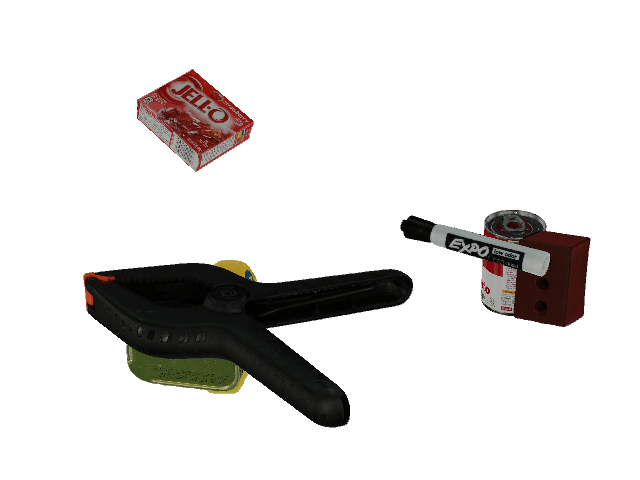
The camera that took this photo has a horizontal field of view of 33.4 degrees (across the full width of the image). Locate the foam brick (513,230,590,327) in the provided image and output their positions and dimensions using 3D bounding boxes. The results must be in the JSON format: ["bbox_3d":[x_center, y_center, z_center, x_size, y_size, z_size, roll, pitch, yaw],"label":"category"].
[{"bbox_3d":[0.214,0.035,0.990,0.053,0.078,0.051,10,17,32],"label":"foam brick"}]

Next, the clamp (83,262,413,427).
[{"bbox_3d":[-0.049,0.045,0.680,0.210,0.036,0.164,12,27,22],"label":"clamp"}]

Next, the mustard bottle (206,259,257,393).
[{"bbox_3d":[-0.100,0.076,1.168,0.058,0.096,0.191,0,28,0],"label":"mustard bottle"}]

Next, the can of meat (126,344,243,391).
[{"bbox_3d":[-0.107,0.080,0.906,0.102,0.057,0.084,5,30,6],"label":"can of meat"}]

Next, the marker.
[{"bbox_3d":[0.117,0.003,0.824,0.121,0.020,0.020,17,8,28],"label":"marker"}]

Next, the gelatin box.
[{"bbox_3d":[-0.122,-0.118,1.029,0.073,0.089,0.030,-36,-20,-34],"label":"gelatin box"}]

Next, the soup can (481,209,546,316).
[{"bbox_3d":[0.217,0.025,1.206,0.068,0.102,0.068,-2,29,1],"label":"soup can"}]
